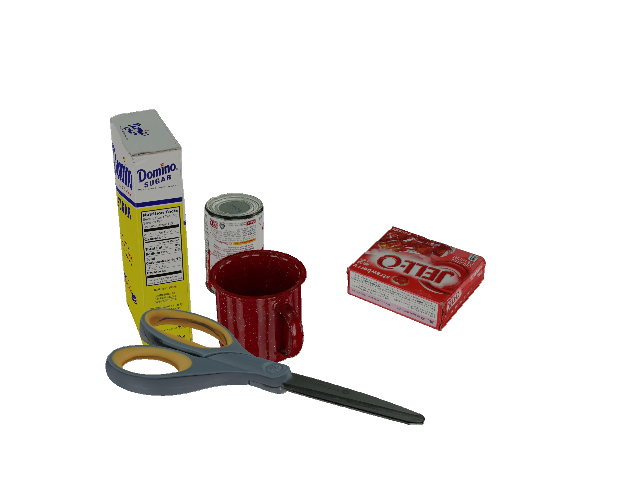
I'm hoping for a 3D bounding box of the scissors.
[{"bbox_3d":[-0.046,0.087,0.643,0.202,0.016,0.096,22,31,34],"label":"scissors"}]

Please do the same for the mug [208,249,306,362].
[{"bbox_3d":[-0.052,0.071,1.020,0.093,0.081,0.117,-20,34,-32],"label":"mug"}]

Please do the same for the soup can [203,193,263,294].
[{"bbox_3d":[-0.098,0.005,1.217,0.068,0.102,0.068,1,26,-1],"label":"soup can"}]

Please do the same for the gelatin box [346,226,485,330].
[{"bbox_3d":[0.077,0.028,0.861,0.089,0.030,0.073,20,40,28],"label":"gelatin box"}]

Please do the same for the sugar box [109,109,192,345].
[{"bbox_3d":[-0.137,-0.008,0.864,0.048,0.176,0.093,-12,29,-17],"label":"sugar box"}]
